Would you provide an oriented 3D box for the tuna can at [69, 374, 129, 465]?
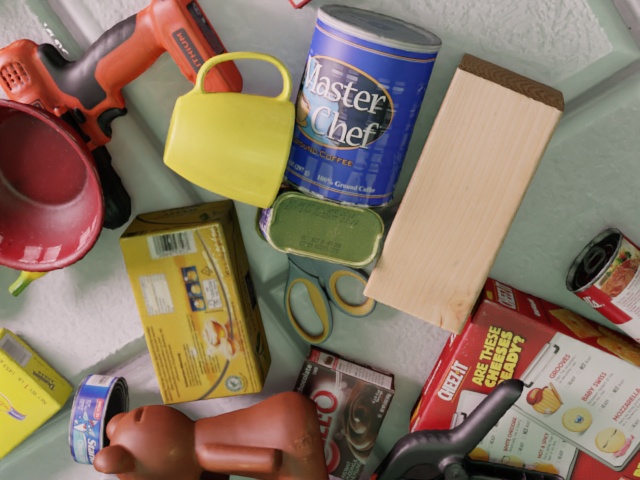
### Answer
[{"bbox_3d":[-0.209,0.171,1.011,0.034,0.086,0.086,6,111,5],"label":"tuna can"}]

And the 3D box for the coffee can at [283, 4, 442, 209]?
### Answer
[{"bbox_3d":[0.031,-0.110,0.874,0.103,0.102,0.140,16,111,-1],"label":"coffee can"}]

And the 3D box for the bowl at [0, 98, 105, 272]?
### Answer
[{"bbox_3d":[-0.246,-0.054,0.893,0.162,0.055,0.162,7,122,12],"label":"bowl"}]

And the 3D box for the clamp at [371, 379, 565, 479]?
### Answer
[{"bbox_3d":[0.129,0.202,0.941,0.172,0.039,0.120,-29,99,20],"label":"clamp"}]

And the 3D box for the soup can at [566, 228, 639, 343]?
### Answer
[{"bbox_3d":[0.275,0.046,0.927,0.102,0.068,0.069,36,109,-9],"label":"soup can"}]

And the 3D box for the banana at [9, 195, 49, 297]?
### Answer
[{"bbox_3d":[-0.273,-0.047,0.956,0.069,0.037,0.198,-18,105,-15],"label":"banana"}]

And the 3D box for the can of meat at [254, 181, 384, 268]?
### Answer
[{"bbox_3d":[-0.001,-0.013,0.912,0.102,0.084,0.057,12,95,-9],"label":"can of meat"}]

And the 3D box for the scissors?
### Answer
[{"bbox_3d":[-0.006,0.001,0.966,0.096,0.016,0.202,-9,109,7],"label":"scissors"}]

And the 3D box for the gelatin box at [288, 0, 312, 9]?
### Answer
[{"bbox_3d":[-0.014,-0.245,0.868,0.073,0.030,0.089,-32,104,14],"label":"gelatin box"}]

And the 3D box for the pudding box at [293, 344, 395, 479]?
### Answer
[{"bbox_3d":[0.012,0.166,1.013,0.090,0.039,0.114,20,110,-1],"label":"pudding box"}]

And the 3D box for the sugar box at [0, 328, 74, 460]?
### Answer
[{"bbox_3d":[-0.336,0.174,1.046,0.176,0.048,0.093,-41,102,16],"label":"sugar box"}]

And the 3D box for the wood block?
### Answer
[{"bbox_3d":[0.120,-0.040,0.895,0.091,0.090,0.206,23,111,4],"label":"wood block"}]

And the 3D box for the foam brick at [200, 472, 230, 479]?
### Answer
[{"bbox_3d":[-0.120,0.228,1.029,0.051,0.078,0.053,36,107,-7],"label":"foam brick"}]

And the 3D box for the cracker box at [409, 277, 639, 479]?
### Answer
[{"bbox_3d":[0.209,0.149,0.971,0.213,0.072,0.164,23,110,-2],"label":"cracker box"}]

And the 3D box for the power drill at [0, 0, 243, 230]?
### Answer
[{"bbox_3d":[-0.164,-0.117,0.915,0.188,0.057,0.184,-26,109,13],"label":"power drill"}]
